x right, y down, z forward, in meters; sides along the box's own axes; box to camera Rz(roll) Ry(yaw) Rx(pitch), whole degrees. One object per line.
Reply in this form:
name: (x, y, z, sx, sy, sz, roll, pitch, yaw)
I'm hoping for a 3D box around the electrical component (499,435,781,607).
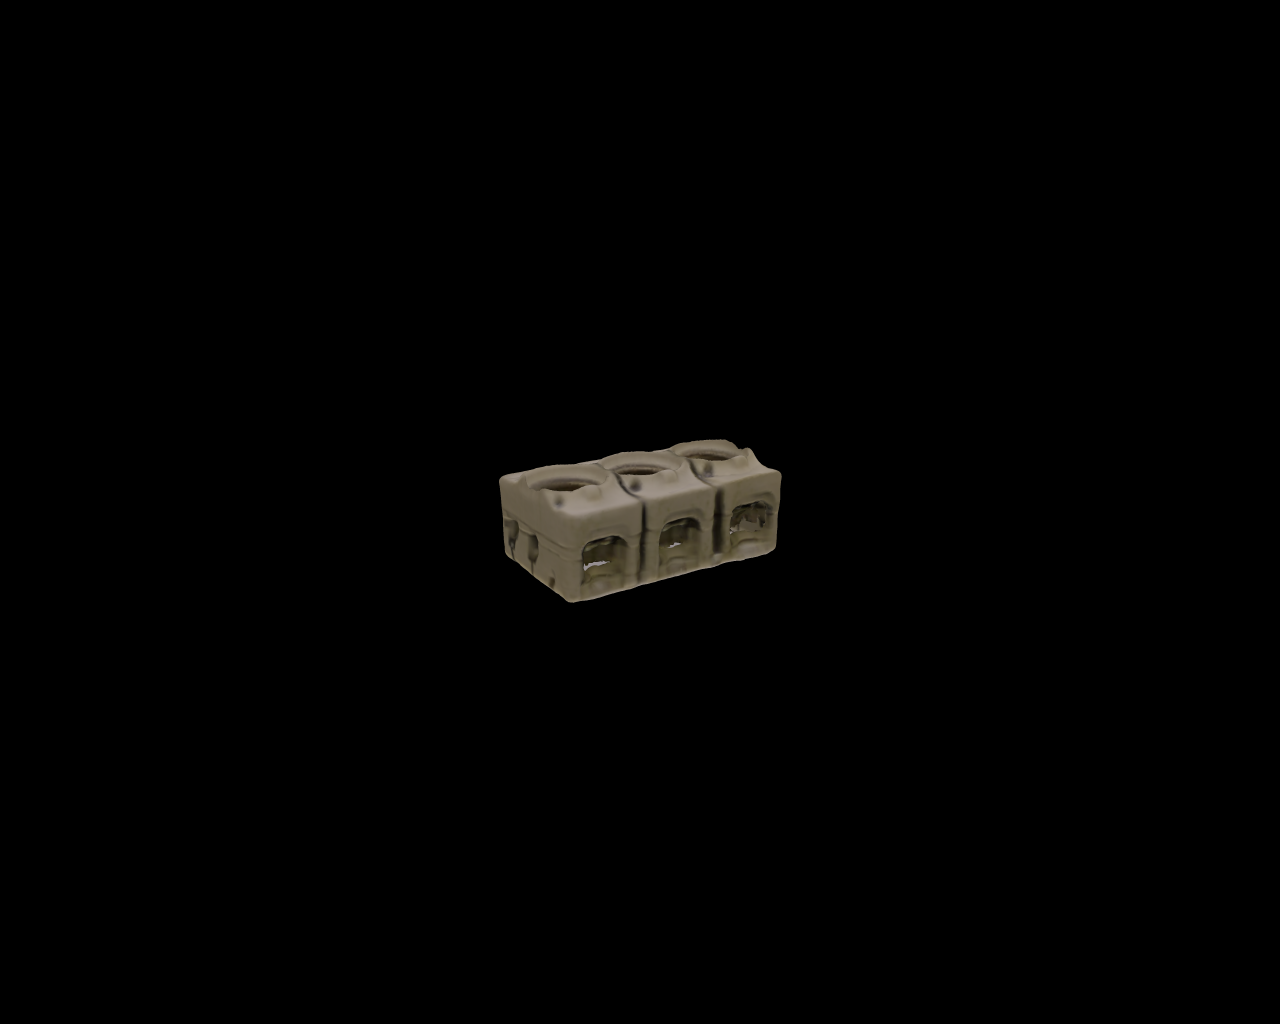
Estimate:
electrical component: (0.001, -0.003, 0.650, 0.150, 0.061, 0.089, -12, 23, -31)
